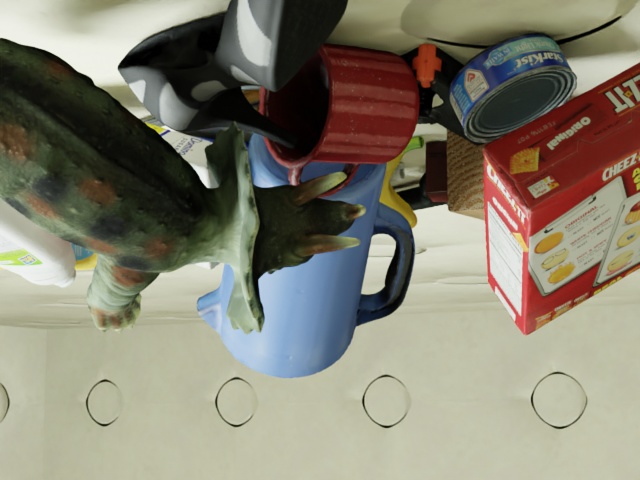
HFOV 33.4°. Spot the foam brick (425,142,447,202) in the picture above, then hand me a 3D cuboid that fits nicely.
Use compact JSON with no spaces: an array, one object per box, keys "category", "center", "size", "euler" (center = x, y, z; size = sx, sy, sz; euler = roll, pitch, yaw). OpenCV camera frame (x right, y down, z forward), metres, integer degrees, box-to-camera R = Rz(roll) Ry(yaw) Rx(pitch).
[{"category":"foam brick","center":[0.145,-0.068,1.049],"size":[0.078,0.053,0.051],"euler":[-1,171,15]}]

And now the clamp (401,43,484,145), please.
[{"category":"clamp","center":[0.090,-0.107,0.832],"size":[0.120,0.039,0.171],"euler":[-1,171,-5]}]

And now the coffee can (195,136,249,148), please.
[{"category":"coffee can","center":[-0.075,-0.045,1.024],"size":[0.140,0.103,0.103],"euler":[4,171,-24]}]

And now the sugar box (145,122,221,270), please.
[{"category":"sugar box","center":[-0.150,-0.047,0.851],"size":[0.176,0.093,0.048],"euler":[19,-145,25]}]

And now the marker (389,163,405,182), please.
[{"category":"marker","center":[0.032,-0.068,1.154],"size":[0.121,0.020,0.020],"euler":[-4,171,26]}]

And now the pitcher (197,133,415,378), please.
[{"category":"pitcher","center":[-0.006,0.001,0.909],"size":[0.149,0.145,0.243],"euler":[-40,158,-33]}]

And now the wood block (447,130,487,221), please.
[{"category":"wood block","center":[0.207,-0.060,0.979],"size":[0.090,0.091,0.205],"euler":[-7,169,38]}]

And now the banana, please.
[{"category":"banana","center":[0.068,-0.053,1.098],"size":[0.069,0.037,0.198],"euler":[9,160,6]}]

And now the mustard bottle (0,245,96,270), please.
[{"category":"mustard bottle","center":[-0.292,-0.014,1.243],"size":[0.191,0.096,0.058],"euler":[1,172,-8]}]

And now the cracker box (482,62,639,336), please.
[{"category":"cracker box","center":[0.210,-0.031,0.827],"size":[0.164,0.072,0.213],"euler":[-29,150,-6]}]

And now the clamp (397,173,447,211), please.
[{"category":"clamp","center":[0.146,-0.054,1.191],"size":[0.164,0.036,0.210],"euler":[-1,171,7]}]

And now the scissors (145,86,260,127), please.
[{"category":"scissors","center":[-0.085,-0.107,0.904],"size":[0.096,0.016,0.202],"euler":[5,170,-33]}]

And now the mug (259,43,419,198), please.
[{"category":"mug","center":[0.013,-0.084,0.753],"size":[0.081,0.117,0.093],"euler":[0,-156,-34]}]

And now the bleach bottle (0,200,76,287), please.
[{"category":"bleach bottle","center":[-0.339,-0.012,1.113],"size":[0.103,0.068,0.250],"euler":[-3,153,21]}]

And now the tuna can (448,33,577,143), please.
[{"category":"tuna can","center":[0.135,-0.107,0.751],"size":[0.086,0.034,0.086],"euler":[-19,157,-8]}]
